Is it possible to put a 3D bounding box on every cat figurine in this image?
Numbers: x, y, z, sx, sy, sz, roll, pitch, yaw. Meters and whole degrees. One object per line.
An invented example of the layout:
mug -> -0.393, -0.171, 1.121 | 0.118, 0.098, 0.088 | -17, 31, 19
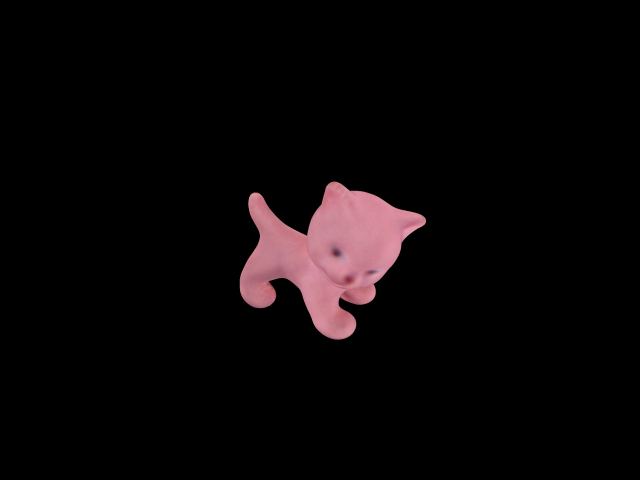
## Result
cat figurine -> 0.004, 0.001, 0.400 | 0.127, 0.118, 0.067 | 17, 41, 21
